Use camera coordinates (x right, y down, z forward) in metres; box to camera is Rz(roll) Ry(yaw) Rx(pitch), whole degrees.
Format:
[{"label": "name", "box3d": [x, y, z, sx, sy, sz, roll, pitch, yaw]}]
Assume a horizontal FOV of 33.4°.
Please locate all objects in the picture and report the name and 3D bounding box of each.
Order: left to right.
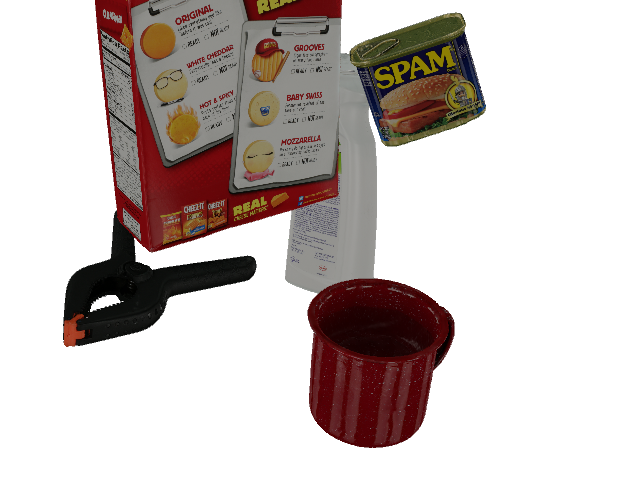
[{"label": "clamp", "box3d": [-0.184, 0.034, 1.027, 0.165, 0.036, 0.209, 26, 36, 23]}, {"label": "cracker box", "box3d": [-0.069, -0.117, 0.755, 0.163, 0.214, 0.072, -18, 33, -29]}, {"label": "bleach bottle", "box3d": [0.021, -0.070, 1.130, 0.103, 0.251, 0.067, 16, 16, 36]}, {"label": "mug", "box3d": [0.044, 0.081, 0.727, 0.117, 0.081, 0.093, -20, 39, -34]}, {"label": "can of meat", "box3d": [0.086, -0.138, 0.924, 0.102, 0.084, 0.057, -17, 26, 8]}]
